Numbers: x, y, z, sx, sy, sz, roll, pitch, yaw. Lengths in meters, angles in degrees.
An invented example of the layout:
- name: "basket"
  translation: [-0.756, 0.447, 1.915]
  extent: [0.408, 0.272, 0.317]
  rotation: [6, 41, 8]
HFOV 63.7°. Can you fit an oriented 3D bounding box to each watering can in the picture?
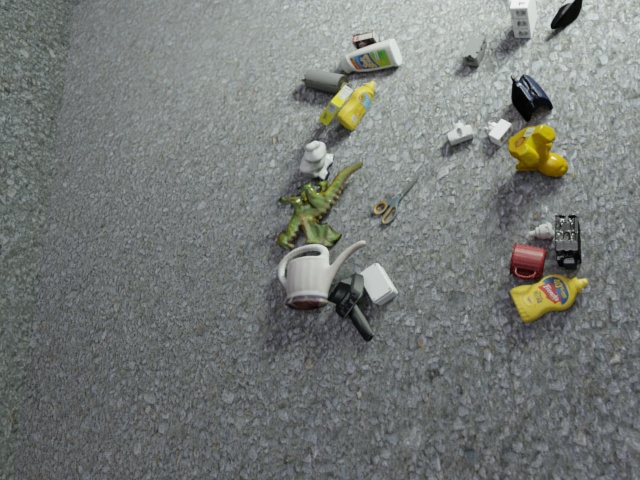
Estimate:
- name: "watering can"
  translation: [-0.005, 0.115, 1.695]
  extent: [0.345, 0.103, 0.228]
  rotation: [-12, 65, 32]

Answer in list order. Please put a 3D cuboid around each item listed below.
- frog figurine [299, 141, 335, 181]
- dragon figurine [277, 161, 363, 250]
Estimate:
- name: "frog figurine"
  translation: [-0.026, -0.296, 1.857]
  extent: [0.124, 0.157, 0.137]
  rotation: [37, 90, 36]
- name: "dragon figurine"
  translation: [0.006, -0.091, 1.809]
  extent: [0.407, 0.122, 0.245]
  rotation: [-26, 77, 19]
